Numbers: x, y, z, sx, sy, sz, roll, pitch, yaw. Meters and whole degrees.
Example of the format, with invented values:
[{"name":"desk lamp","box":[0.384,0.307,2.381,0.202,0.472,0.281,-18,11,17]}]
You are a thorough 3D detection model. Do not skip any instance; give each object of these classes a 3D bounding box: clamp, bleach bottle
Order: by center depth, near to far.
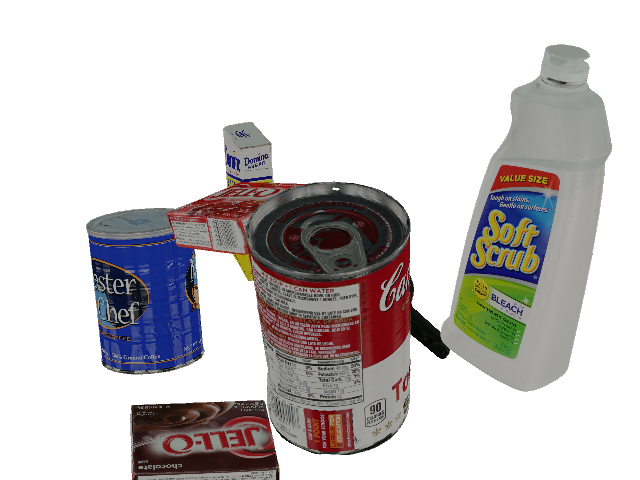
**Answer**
[{"name":"bleach bottle","box":[0.149,-0.019,0.765,0.067,0.251,0.103,-20,38,-35]},{"name":"clamp","box":[0.080,0.074,1.189,0.120,0.171,0.039,4,-43,-4]}]

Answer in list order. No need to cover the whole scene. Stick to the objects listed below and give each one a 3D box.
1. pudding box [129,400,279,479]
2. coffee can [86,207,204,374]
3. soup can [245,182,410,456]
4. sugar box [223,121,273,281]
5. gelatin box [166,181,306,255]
[{"name":"pudding box","box":[-0.093,0.167,0.842,0.113,0.039,0.090,-2,26,-10]},{"name":"coffee can","box":[-0.170,0.047,1.045,0.103,0.140,0.103,-3,14,1]},{"name":"soup can","box":[0.005,0.035,0.465,0.068,0.102,0.068,-3,35,2]},{"name":"sugar box","box":[-0.087,-0.049,1.319,0.048,0.176,0.093,-12,26,-15]},{"name":"gelatin box","box":[-0.056,-0.018,0.767,0.073,0.030,0.089,-26,20,-36]}]
